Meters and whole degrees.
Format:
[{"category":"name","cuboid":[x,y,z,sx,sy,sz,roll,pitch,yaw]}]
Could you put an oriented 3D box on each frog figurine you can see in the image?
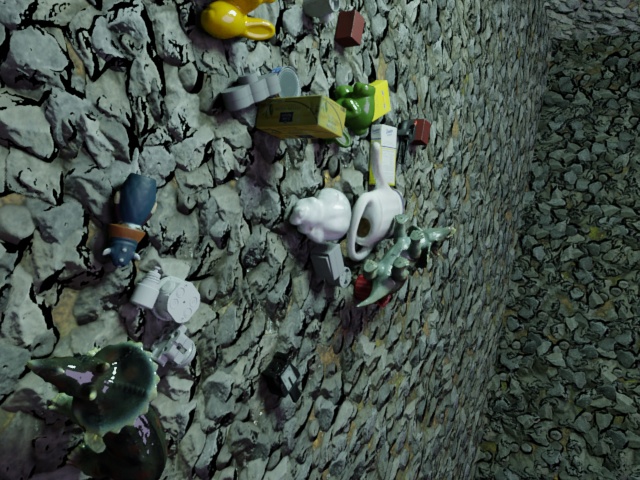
[{"category":"frog figurine","cuboid":[0.004,-0.062,1.239,0.137,0.123,0.158,-63,157,4]}]

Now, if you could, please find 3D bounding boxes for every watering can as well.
[{"category":"watering can","cuboid":[0.163,-0.104,1.445,0.226,0.105,0.343,-12,121,-53]}]
